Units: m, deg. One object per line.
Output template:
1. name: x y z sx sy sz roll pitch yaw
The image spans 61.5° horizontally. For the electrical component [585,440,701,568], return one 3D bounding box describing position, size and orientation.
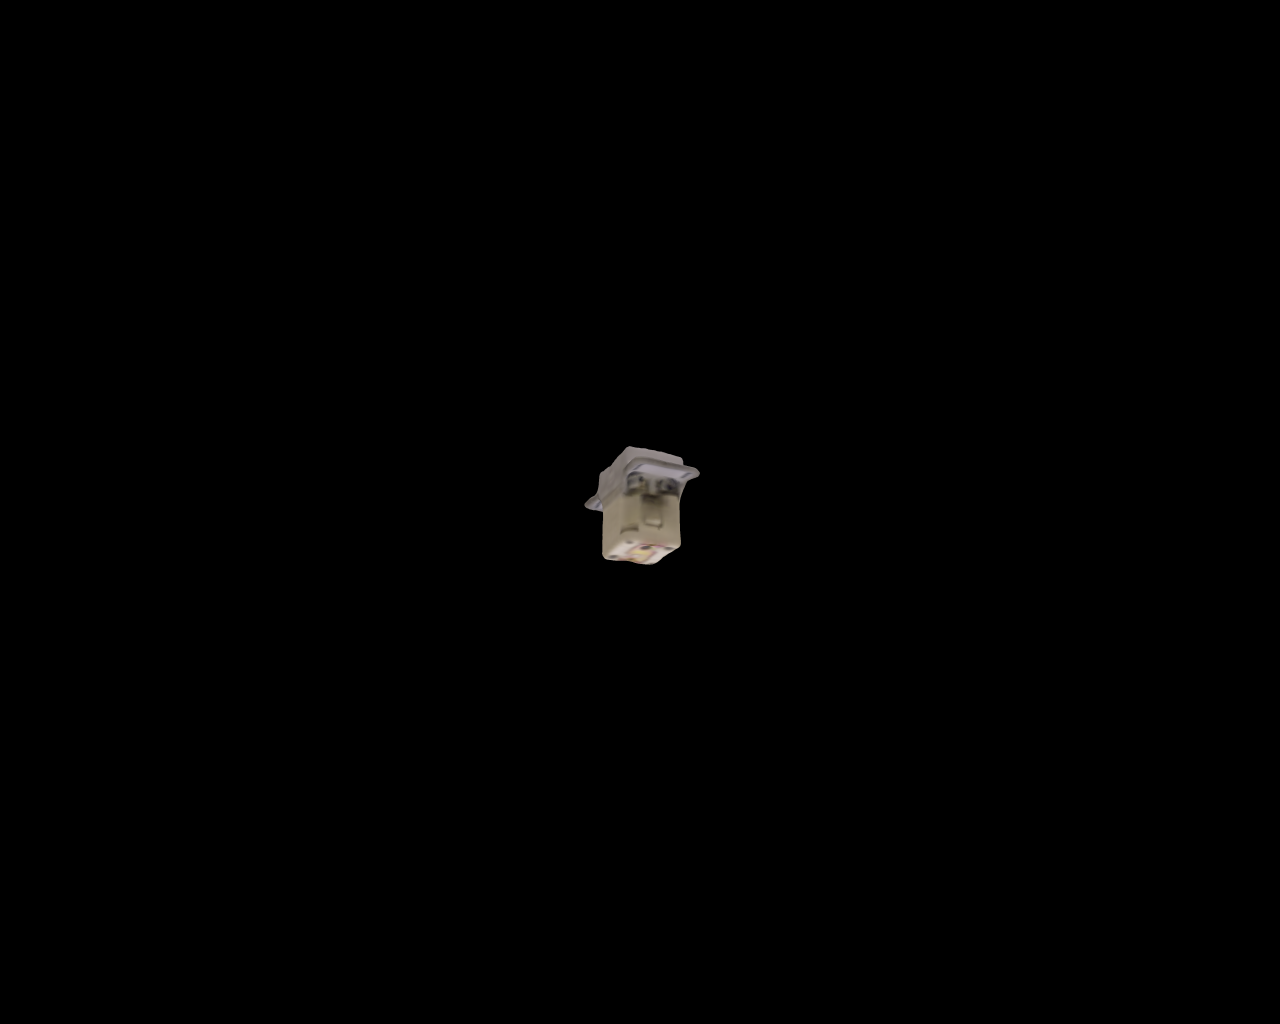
1. electrical component: 0.001 -0.003 0.650 0.042 0.064 0.081 9 -24 -22
